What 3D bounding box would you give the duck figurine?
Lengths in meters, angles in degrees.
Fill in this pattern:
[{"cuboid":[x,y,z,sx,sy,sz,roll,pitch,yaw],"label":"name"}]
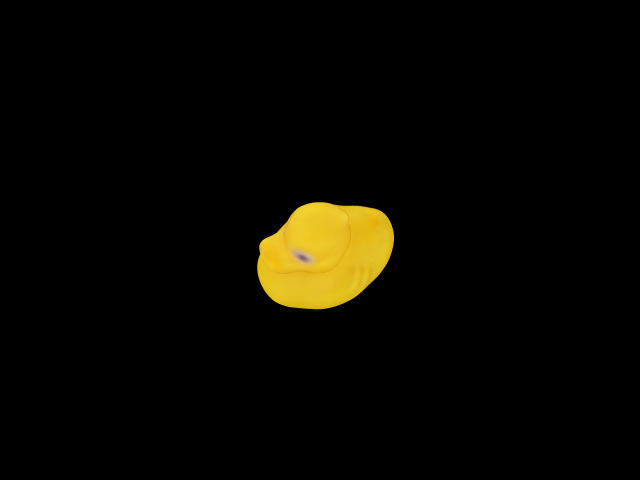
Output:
[{"cuboid":[0.004,0.001,0.400,0.104,0.086,0.077,-21,72,-7],"label":"duck figurine"}]
